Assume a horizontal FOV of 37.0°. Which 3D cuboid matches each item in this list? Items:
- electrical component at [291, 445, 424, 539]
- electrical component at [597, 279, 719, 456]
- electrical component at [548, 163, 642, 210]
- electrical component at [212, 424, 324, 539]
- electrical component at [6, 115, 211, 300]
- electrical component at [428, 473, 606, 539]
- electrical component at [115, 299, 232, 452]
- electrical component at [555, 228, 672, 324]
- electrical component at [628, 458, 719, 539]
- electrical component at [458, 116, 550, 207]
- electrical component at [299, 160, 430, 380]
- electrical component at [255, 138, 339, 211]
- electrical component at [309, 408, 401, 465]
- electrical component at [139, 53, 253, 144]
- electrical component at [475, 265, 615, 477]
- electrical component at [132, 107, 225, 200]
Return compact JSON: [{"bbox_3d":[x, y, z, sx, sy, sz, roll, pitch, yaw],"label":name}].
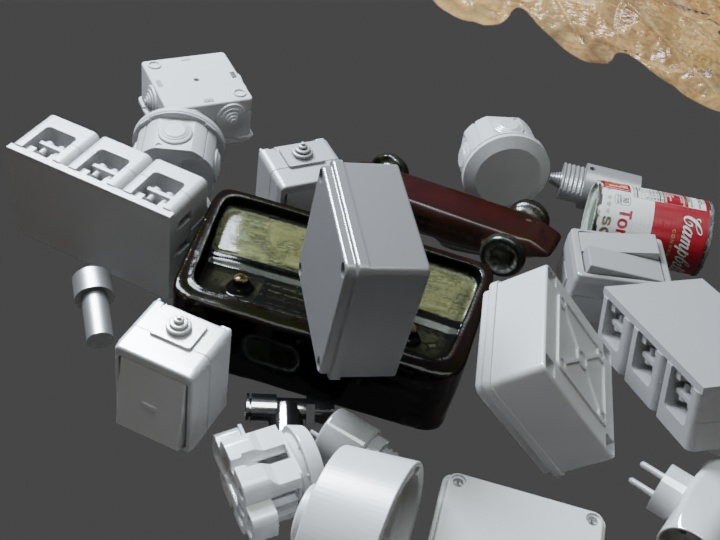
[{"bbox_3d":[-0.008,0.160,0.662,0.060,0.108,0.108,16,43,16],"label":"electrical component"},{"bbox_3d":[0.252,0.070,0.807,0.089,0.061,0.150,-4,27,-14],"label":"electrical component"},{"bbox_3d":[0.216,-0.076,1.002,0.081,0.043,0.043,15,43,5],"label":"electrical component"},{"bbox_3d":[-0.058,0.136,0.713,0.057,0.058,0.078,-15,48,-21],"label":"electrical component"},{"bbox_3d":[-0.199,-0.053,0.864,0.150,0.089,0.061,23,44,14],"label":"electrical component"},{"bbox_3d":[0.092,0.196,0.676,0.109,0.056,0.108,15,43,6],"label":"electrical component"},{"bbox_3d":[-0.130,0.071,0.739,0.062,0.096,0.061,22,43,13],"label":"electrical component"},{"bbox_3d":[0.219,0.006,0.901,0.096,0.061,0.061,7,42,-3],"label":"electrical component"},{"bbox_3d":[0.227,0.161,0.749,0.079,0.043,0.077,31,47,22],"label":"electrical component"},{"bbox_3d":[0.130,-0.099,0.985,0.080,0.080,0.051,1,38,-10],"label":"electrical component"},{"bbox_3d":[0.000,0.000,0.727,0.056,0.108,0.108,1,45,-15],"label":"electrical component"},{"bbox_3d":[-0.048,-0.062,0.898,0.062,0.096,0.061,-13,47,-22],"label":"electrical component"},{"bbox_3d":[0.004,0.128,0.744,0.078,0.040,0.040,29,46,19],"label":"electrical component"},{"bbox_3d":[-0.156,-0.161,1.019,0.100,0.048,0.099,-12,47,-23],"label":"electrical component"},{"bbox_3d":[0.136,0.072,0.776,0.056,0.108,0.108,-23,34,28],"label":"electrical component"},{"bbox_3d":[-0.158,-0.096,0.927,0.080,0.080,0.051,5,48,-5],"label":"electrical component"}]
